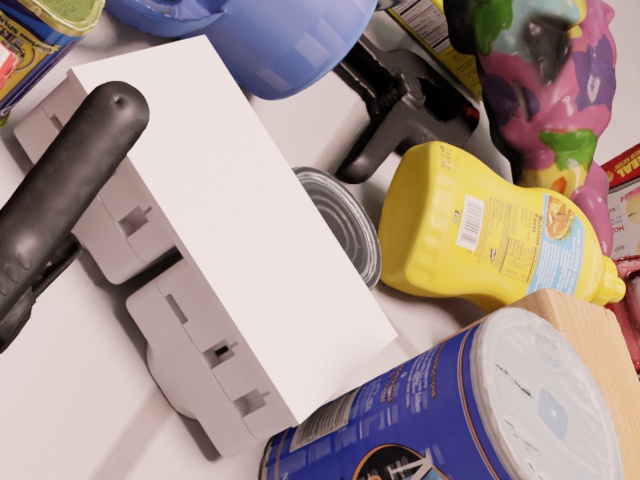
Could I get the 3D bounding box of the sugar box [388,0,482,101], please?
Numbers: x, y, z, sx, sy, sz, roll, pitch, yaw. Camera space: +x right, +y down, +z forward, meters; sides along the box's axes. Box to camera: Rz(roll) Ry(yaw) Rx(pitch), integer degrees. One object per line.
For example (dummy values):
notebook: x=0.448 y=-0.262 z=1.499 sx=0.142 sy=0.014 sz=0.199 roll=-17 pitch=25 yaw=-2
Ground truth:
sugar box: x=0.098 y=-0.206 z=0.902 sx=0.176 sy=0.048 sz=0.093 roll=38 pitch=39 yaw=-21

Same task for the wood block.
wood block: x=0.153 y=0.145 z=0.645 sx=0.090 sy=0.090 sz=0.206 roll=19 pitch=49 yaw=-44

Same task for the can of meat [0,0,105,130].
can of meat: x=-0.157 y=-0.107 z=0.467 sx=0.102 sy=0.084 sz=0.057 roll=36 pitch=40 yaw=-28

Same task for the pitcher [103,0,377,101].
pitcher: x=-0.082 y=-0.181 z=0.590 sx=0.242 sy=0.149 sz=0.145 roll=39 pitch=-3 yaw=-30

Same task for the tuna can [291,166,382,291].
tuna can: x=-0.004 y=0.001 z=0.615 sx=0.086 sy=0.034 sz=0.086 roll=31 pitch=41 yaw=-33

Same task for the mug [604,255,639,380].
mug: x=0.231 y=0.061 z=0.795 sx=0.093 sy=0.117 sz=0.081 roll=-5 pitch=68 yaw=-16

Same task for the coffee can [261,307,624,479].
coffee can: x=0.056 y=0.107 z=0.507 sx=0.102 sy=0.141 sz=0.103 roll=31 pitch=42 yaw=-33

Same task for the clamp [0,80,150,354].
clamp: x=-0.127 y=0.023 z=0.408 sx=0.039 sy=0.120 sz=0.171 roll=34 pitch=58 yaw=1

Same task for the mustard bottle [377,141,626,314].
mustard bottle: x=0.131 y=0.009 z=0.714 sx=0.191 sy=0.058 sz=0.096 roll=19 pitch=76 yaw=-27

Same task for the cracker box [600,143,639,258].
cracker box: x=0.301 y=0.021 z=0.864 sx=0.071 sy=0.164 sz=0.214 roll=9 pitch=56 yaw=-45

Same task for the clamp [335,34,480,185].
clamp: x=0.053 y=-0.093 z=0.760 sx=0.209 sy=0.036 sz=0.164 roll=17 pitch=50 yaw=-47

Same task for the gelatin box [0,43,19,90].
gelatin box: x=-0.178 y=-0.075 z=0.425 sx=0.089 sy=0.073 sz=0.030 roll=40 pitch=38 yaw=-24
